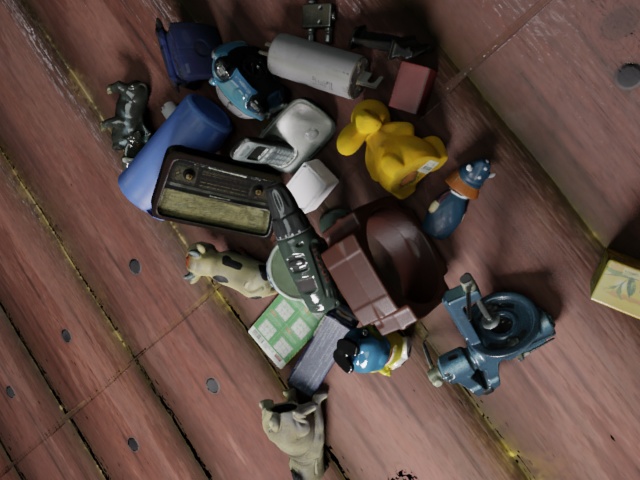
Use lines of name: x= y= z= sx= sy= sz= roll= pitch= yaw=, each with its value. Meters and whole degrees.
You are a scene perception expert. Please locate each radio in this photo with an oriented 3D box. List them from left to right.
radio: x=-0.188 y=-0.089 z=1.006 sx=0.073 sy=0.229 sz=0.131 roll=47 pitch=123 yaw=62

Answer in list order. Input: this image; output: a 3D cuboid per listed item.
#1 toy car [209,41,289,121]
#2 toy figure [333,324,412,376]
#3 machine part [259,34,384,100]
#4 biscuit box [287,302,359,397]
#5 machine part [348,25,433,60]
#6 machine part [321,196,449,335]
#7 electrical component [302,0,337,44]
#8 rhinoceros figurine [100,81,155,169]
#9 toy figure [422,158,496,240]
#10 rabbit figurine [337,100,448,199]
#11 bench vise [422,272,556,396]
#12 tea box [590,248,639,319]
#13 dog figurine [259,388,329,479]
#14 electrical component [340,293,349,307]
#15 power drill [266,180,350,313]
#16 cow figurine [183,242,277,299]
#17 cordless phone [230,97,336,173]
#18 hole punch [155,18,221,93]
toy car: x=-0.140 y=-0.286 z=1.015 sx=0.161 sy=0.109 sz=0.103 roll=51 pitch=140 yaw=-3
toy figure: x=0.092 y=0.183 z=0.932 sx=0.082 sy=0.180 sz=0.089 roll=-48 pitch=56 yaw=27
machine part: x=-0.004 y=-0.306 z=0.948 sx=0.243 sy=0.079 sz=0.079 roll=25 pitch=109 yaw=20
biscuit box: x=0.005 y=0.209 z=1.022 sx=0.063 sy=0.059 sz=0.202 roll=32 pitch=122 yaw=5
machine part: x=0.111 y=-0.327 z=0.897 sx=0.139 sy=0.084 sz=0.039 roll=26 pitch=134 yaw=32
machine part: x=0.109 y=0.039 z=0.883 sx=0.087 sy=0.201 sz=0.201 roll=-34 pitch=84 yaw=37
electrical component: x=0.000 y=-0.399 z=0.961 sx=0.063 sy=0.021 sz=0.094 roll=7 pitch=101 yaw=24
rhinoceros figurine: x=-0.408 y=-0.249 z=1.164 sx=0.112 sy=0.073 sz=0.190 roll=12 pitch=103 yaw=13
toy figure: x=0.225 y=-0.072 z=0.887 sx=0.058 sy=0.064 sz=0.154 roll=44 pitch=116 yaw=31
rabbit figurine: x=0.100 y=-0.164 z=0.898 sx=0.122 sy=0.162 sz=0.173 roll=-45 pitch=61 yaw=37
bench vise: x=0.249 y=0.142 z=0.851 sx=0.224 sy=0.129 sz=0.240 roll=-22 pitch=129 yaw=20
tea box: x=0.485 y=0.079 z=0.768 sx=0.170 sy=0.098 sz=0.068 roll=23 pitch=108 yaw=22
dog figurine: x=-0.047 y=0.405 z=1.049 sx=0.121 sy=0.172 sz=0.190 roll=-4 pitch=90 yaw=37
electrical component: x=0.060 y=0.107 z=1.009 sx=0.102 sy=0.045 sz=0.078 roll=-4 pitch=96 yaw=27
power drill: x=-0.002 y=-0.003 z=0.931 sx=0.086 sy=0.207 sz=0.232 roll=-17 pitch=94 yaw=21
cow figurine: x=-0.185 y=0.059 z=1.074 sx=0.195 sy=0.127 sz=0.085 roll=23 pitch=105 yaw=18
cordless phone: x=-0.071 y=-0.188 z=0.943 sx=0.146 sy=0.184 sz=0.089 roll=-41 pitch=76 yaw=26
hole punch: x=-0.246 y=-0.358 z=1.041 sx=0.092 sy=0.116 sz=0.142 roll=-11 pitch=95 yaw=19
